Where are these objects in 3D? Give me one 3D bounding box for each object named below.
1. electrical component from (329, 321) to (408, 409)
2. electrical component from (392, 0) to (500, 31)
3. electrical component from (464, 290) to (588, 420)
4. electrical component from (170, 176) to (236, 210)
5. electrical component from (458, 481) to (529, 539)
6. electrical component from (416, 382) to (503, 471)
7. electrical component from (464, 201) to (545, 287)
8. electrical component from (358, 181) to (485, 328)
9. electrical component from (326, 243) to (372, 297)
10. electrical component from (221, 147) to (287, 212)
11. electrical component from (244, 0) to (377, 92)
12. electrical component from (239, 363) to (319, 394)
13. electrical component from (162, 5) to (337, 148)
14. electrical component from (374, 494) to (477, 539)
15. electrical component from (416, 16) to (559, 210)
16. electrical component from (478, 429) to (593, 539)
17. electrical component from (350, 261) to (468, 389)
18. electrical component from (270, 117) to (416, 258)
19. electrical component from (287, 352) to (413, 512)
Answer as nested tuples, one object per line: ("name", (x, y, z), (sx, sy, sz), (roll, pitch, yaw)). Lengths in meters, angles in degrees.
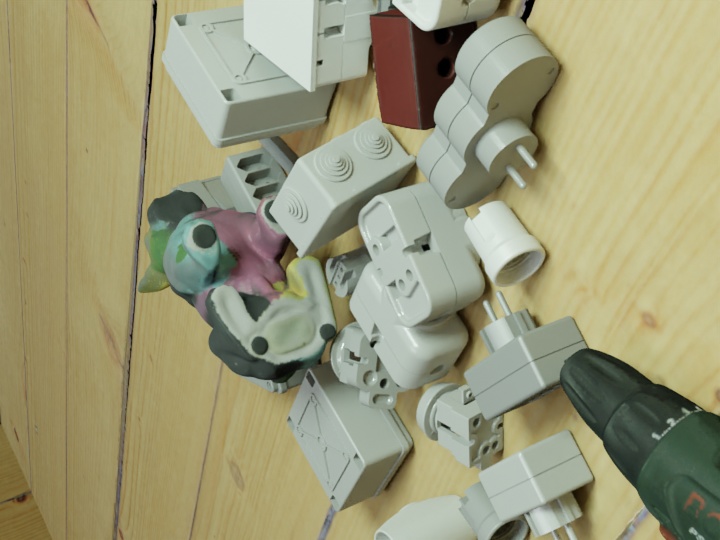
("electrical component", (0.009, 0.073, 0.908), (0.057, 0.058, 0.078), (9, 93, 63))
("electrical component", (0.047, -0.198, 0.680), (0.095, 0.059, 0.053), (50, 145, 34))
("electrical component", (0.106, 0.051, 0.736), (0.075, 0.047, 0.083), (65, 151, 13))
("electrical component", (-0.150, -0.051, 1.117), (0.096, 0.062, 0.061), (45, 142, 40))
("electrical component", (0.102, 0.192, 0.836), (0.046, 0.040, 0.040), (48, 145, 48))
("electrical component", (0.077, 0.115, 0.829), (0.055, 0.048, 0.066), (24, 127, 45))
("electrical component", (0.096, -0.018, 0.722), (0.046, 0.040, 0.040), (60, 150, 30))
("electrical component", (0.048, -0.013, 0.788), (0.095, 0.059, 0.054), (67, 151, 9))
("electrical component", (0.000, 0.000, 0.895), (0.040, 0.046, 0.040), (38, 137, 46))
("electrical component", (-0.097, -0.060, 1.031), (0.083, 0.047, 0.075), (60, 151, 21))
("electrical component", (-0.035, -0.243, 0.799), (0.105, 0.060, 0.186), (44, 141, 41))
("electrical component", (-0.096, 0.058, 1.089), (0.109, 0.056, 0.108), (15, 119, 58))
("electrical component", (-0.093, -0.165, 0.898), (0.108, 0.109, 0.056), (57, 146, 25))
("electrical component", (0.057, 0.238, 0.903), (0.044, 0.077, 0.079), (27, 129, 53))
("electrical component", (0.088, -0.084, 0.683), (0.073, 0.052, 0.138), (57, 149, 26))
("electrical component", (0.131, 0.162, 0.756), (0.076, 0.047, 0.065), (64, 151, 14))
("electrical component", (0.039, 0.036, 0.839), (0.095, 0.054, 0.059), (58, 149, 24))
("electrical component", (-0.016, -0.065, 0.832), (0.048, 0.100, 0.099), (52, 149, 9))
("electrical component", (-0.012, 0.150, 0.995), (0.108, 0.056, 0.108), (58, 149, 24))
